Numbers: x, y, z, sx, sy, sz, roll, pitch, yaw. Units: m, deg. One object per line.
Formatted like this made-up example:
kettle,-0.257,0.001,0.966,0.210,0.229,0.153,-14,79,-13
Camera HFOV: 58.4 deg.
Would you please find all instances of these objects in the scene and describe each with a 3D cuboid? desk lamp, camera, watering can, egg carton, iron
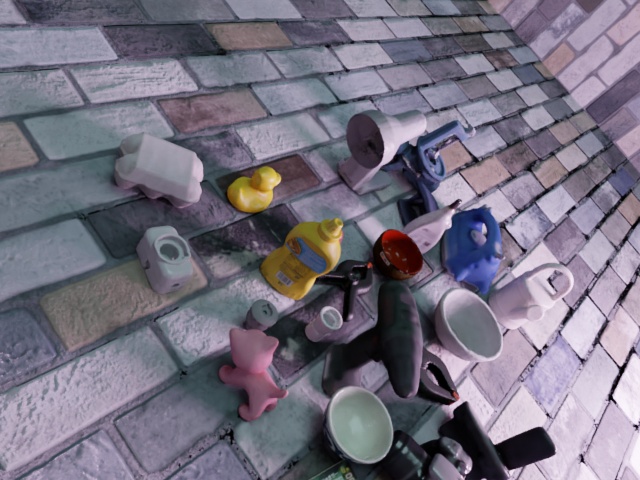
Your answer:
desk lamp,0.129,-0.205,1.274,0.204,0.213,0.118,-20,71,-46
camera,0.169,0.365,0.929,0.137,0.100,0.143,47,41,3
watering can,0.491,0.126,1.312,0.101,0.193,0.173,26,44,-20
egg carton,-0.275,-0.120,0.987,0.151,0.069,0.107,19,47,-26
iron,0.375,-0.007,1.367,0.119,0.141,0.258,26,45,-20

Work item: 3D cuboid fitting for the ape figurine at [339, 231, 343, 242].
ape figurine,0.010,0.004,1.100,0.076,0.092,0.077,19,47,-26

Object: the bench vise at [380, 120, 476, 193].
bench vise,0.252,-0.222,1.382,0.208,0.219,0.121,19,47,-27

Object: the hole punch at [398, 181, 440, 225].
hole punch,0.254,-0.075,1.361,0.101,0.091,0.108,10,52,-33

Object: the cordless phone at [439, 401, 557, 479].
cordless phone,0.316,0.340,1.004,0.094,0.184,0.147,-13,66,-44

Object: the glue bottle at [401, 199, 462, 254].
glue bottle,0.254,-0.037,1.269,0.078,0.172,0.037,29,43,-17

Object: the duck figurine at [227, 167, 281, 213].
duck figurine,-0.119,-0.104,1.088,0.105,0.086,0.077,-18,70,-45

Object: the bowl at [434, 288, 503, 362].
bowl,0.296,0.188,1.195,0.168,0.074,0.167,22,46,-24

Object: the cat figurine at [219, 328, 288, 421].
cat figurine,-0.093,0.188,0.848,0.067,0.117,0.127,-23,73,-47

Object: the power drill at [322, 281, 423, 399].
power drill,0.091,0.185,0.931,0.076,0.208,0.229,28,44,-18
